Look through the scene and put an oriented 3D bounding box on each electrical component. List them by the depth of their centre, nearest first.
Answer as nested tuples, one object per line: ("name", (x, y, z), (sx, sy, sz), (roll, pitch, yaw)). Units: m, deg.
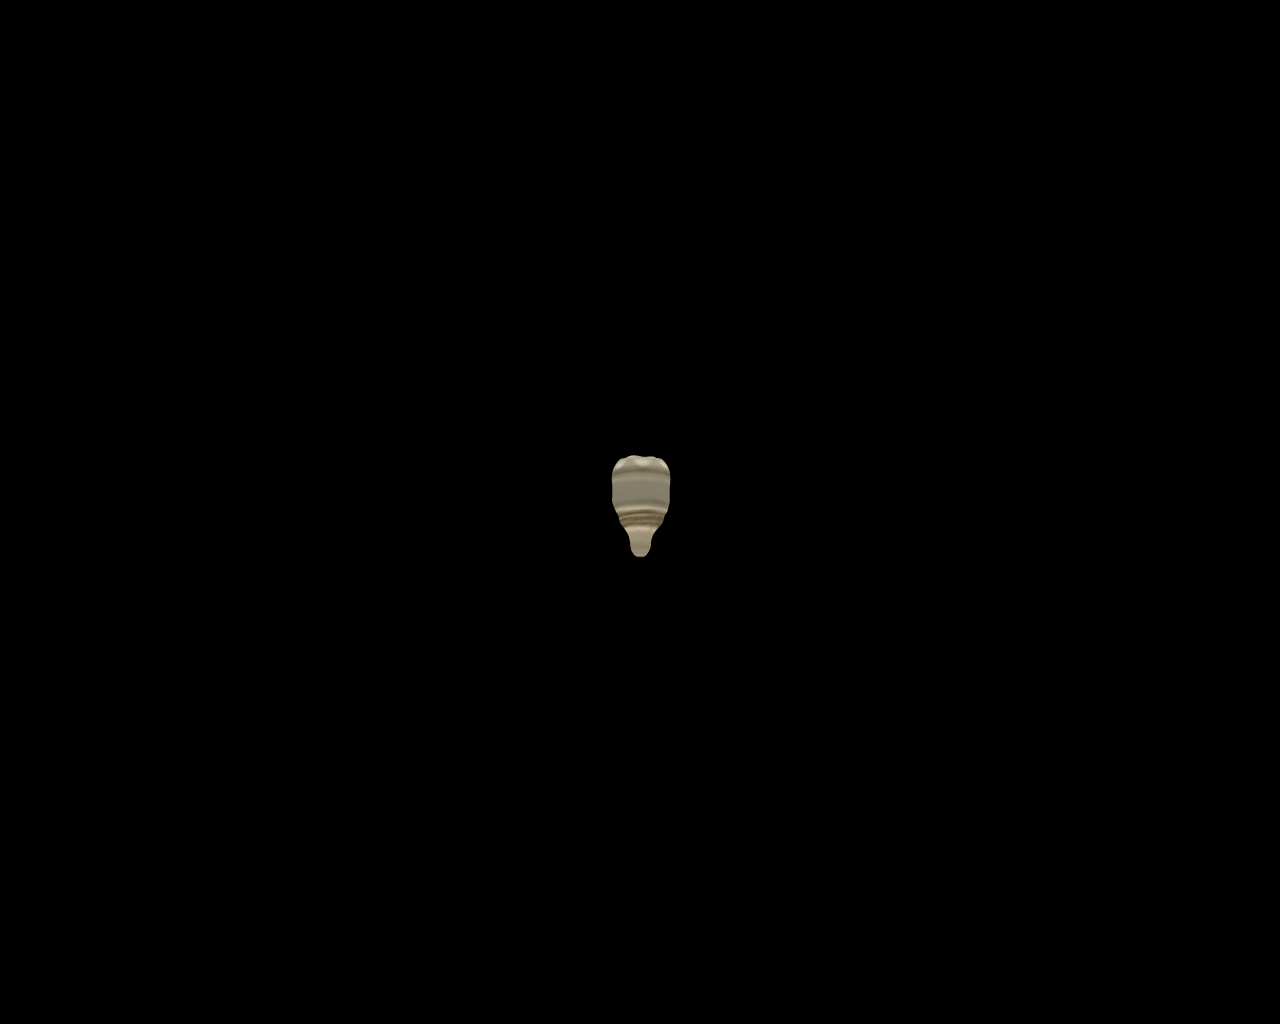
("electrical component", (0.001, -0.003, 0.650), (0.035, 0.061, 0.035), (0, -11, 0))
